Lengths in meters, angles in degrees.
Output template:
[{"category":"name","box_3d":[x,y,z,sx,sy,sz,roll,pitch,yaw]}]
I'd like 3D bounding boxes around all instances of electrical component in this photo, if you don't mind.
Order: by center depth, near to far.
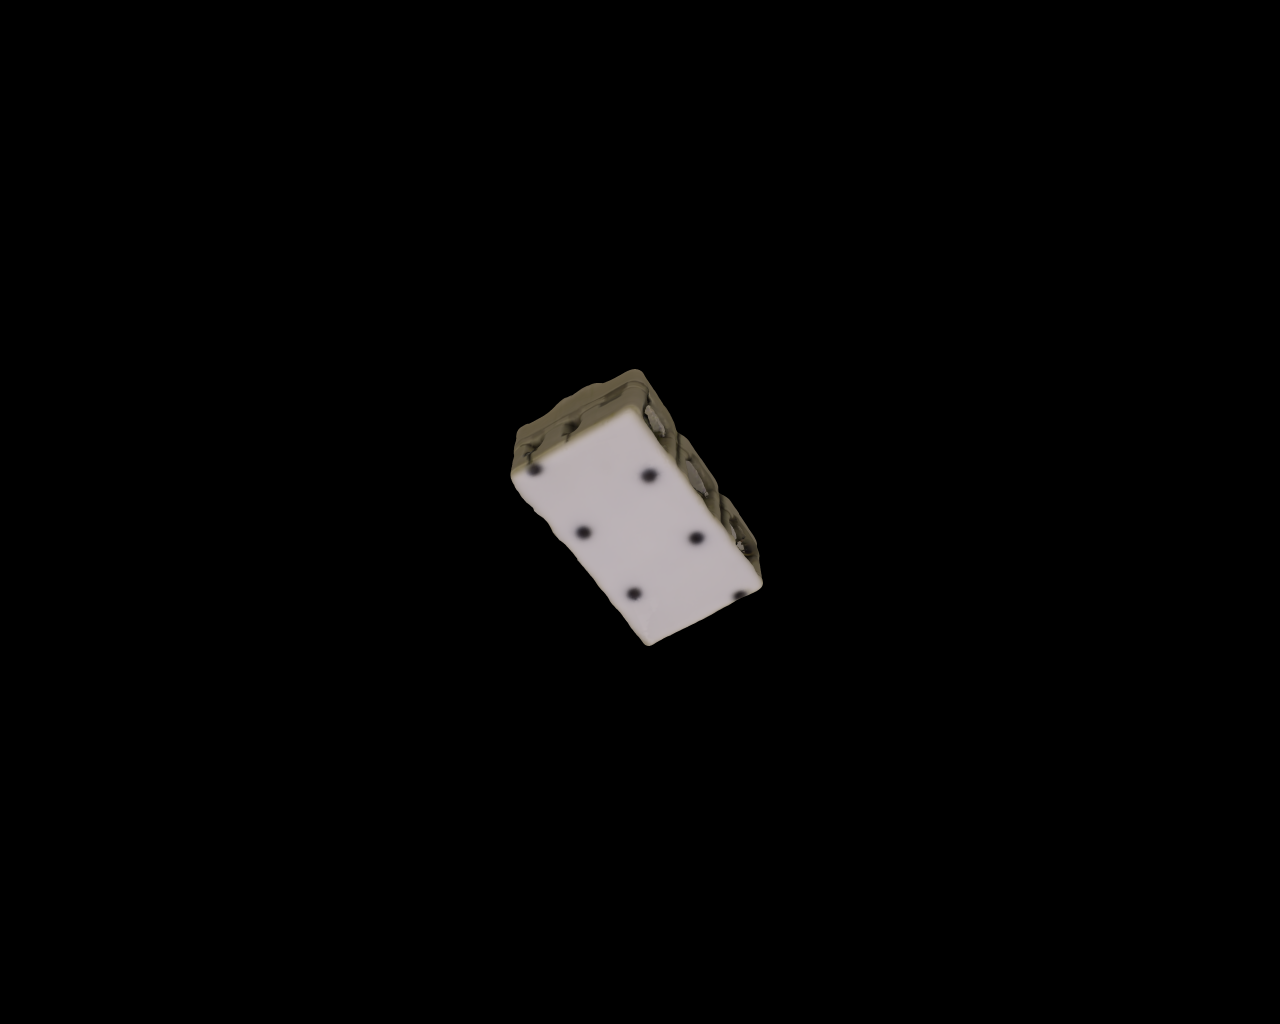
[{"category":"electrical component","box_3d":[0.001,-0.003,0.650,0.089,0.150,0.062,-28,28,16]}]
